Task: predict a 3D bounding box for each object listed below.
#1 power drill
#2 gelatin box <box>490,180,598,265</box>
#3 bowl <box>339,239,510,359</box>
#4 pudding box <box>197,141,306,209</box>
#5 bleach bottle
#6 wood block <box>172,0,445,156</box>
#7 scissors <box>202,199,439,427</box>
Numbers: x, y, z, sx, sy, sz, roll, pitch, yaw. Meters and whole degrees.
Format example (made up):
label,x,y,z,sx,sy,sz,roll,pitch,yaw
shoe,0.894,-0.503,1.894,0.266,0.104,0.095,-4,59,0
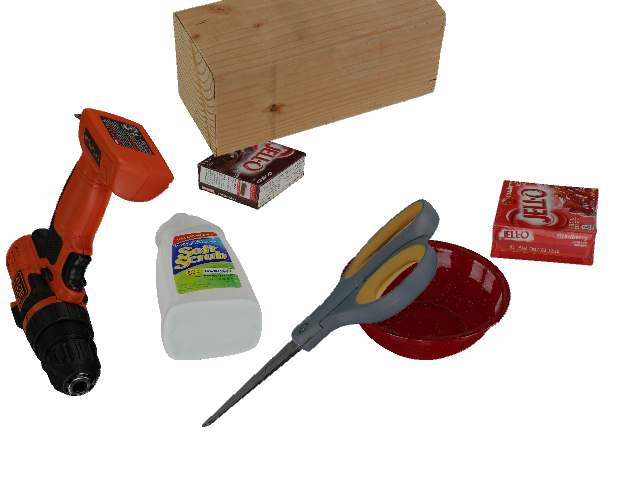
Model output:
label,x,y,z,sx,sy,sz,roll,pitch,yaw
power drill,-0.186,0.005,0.844,0.057,0.188,0.185,16,25,-39
gelatin box,0.168,-0.015,0.793,0.073,0.030,0.089,6,25,14
bowl,0.098,0.064,1.020,0.162,0.055,0.162,0,34,-1
pudding box,-0.084,-0.086,1.309,0.090,0.039,0.113,19,36,23
bleach bottle,-0.137,0.034,1.137,0.102,0.068,0.251,-4,26,-16
wood block,-0.009,-0.156,0.897,0.205,0.090,0.091,-18,-37,-18
scissors,0.003,0.057,0.638,0.016,0.202,0.096,41,3,-18
